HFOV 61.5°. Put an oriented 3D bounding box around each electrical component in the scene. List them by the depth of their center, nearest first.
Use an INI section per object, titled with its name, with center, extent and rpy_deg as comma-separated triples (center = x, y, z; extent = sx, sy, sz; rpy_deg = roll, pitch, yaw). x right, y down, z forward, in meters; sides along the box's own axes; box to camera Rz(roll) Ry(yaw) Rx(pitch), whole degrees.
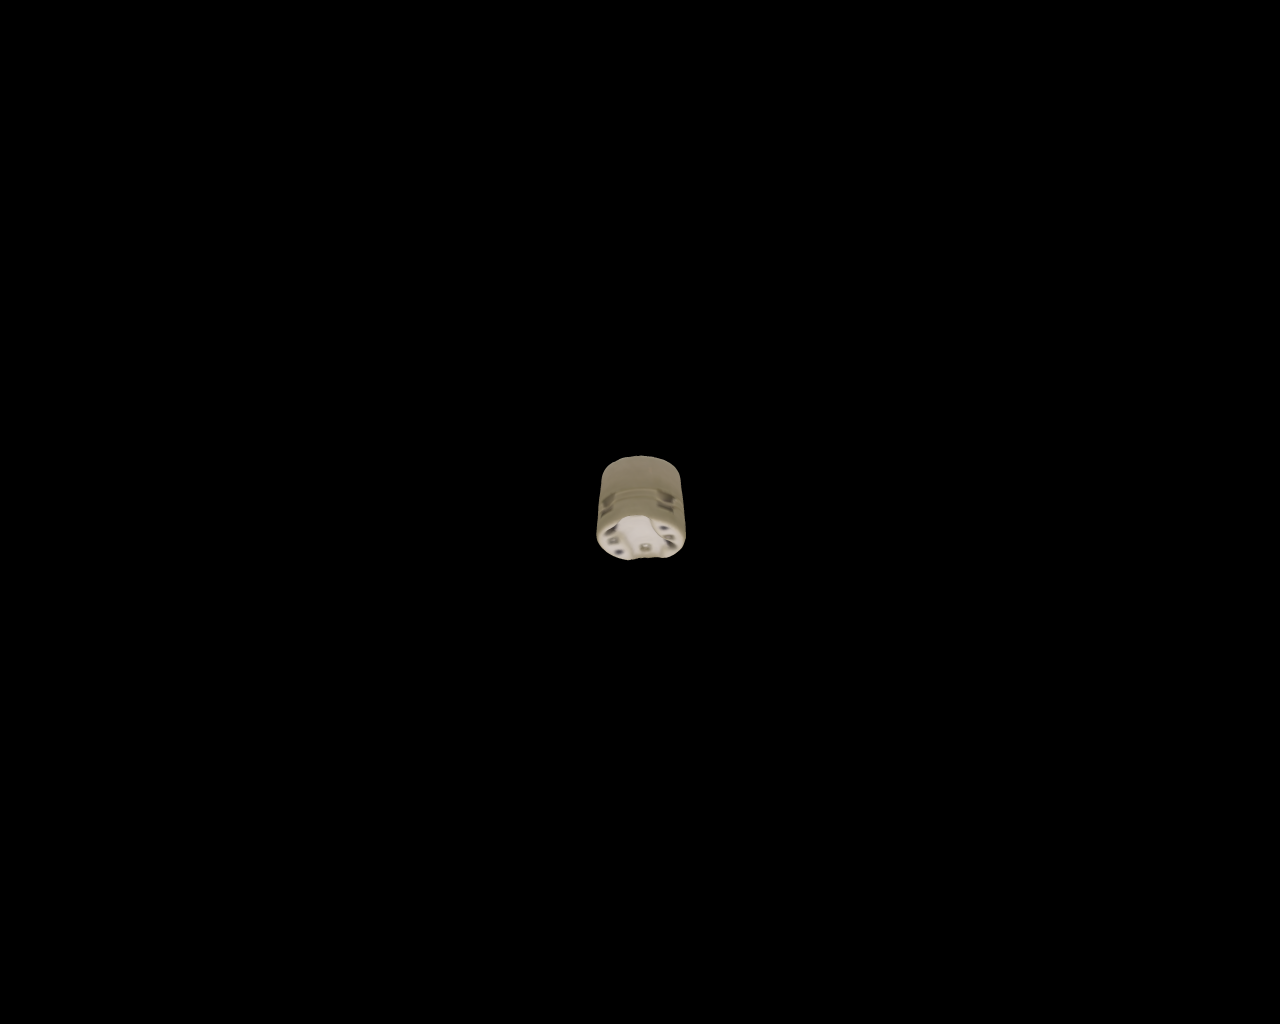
[electrical component]
center = 0.001, -0.003, 0.650
extent = 0.055, 0.047, 0.055
rpy_deg = 0, -31, 0
